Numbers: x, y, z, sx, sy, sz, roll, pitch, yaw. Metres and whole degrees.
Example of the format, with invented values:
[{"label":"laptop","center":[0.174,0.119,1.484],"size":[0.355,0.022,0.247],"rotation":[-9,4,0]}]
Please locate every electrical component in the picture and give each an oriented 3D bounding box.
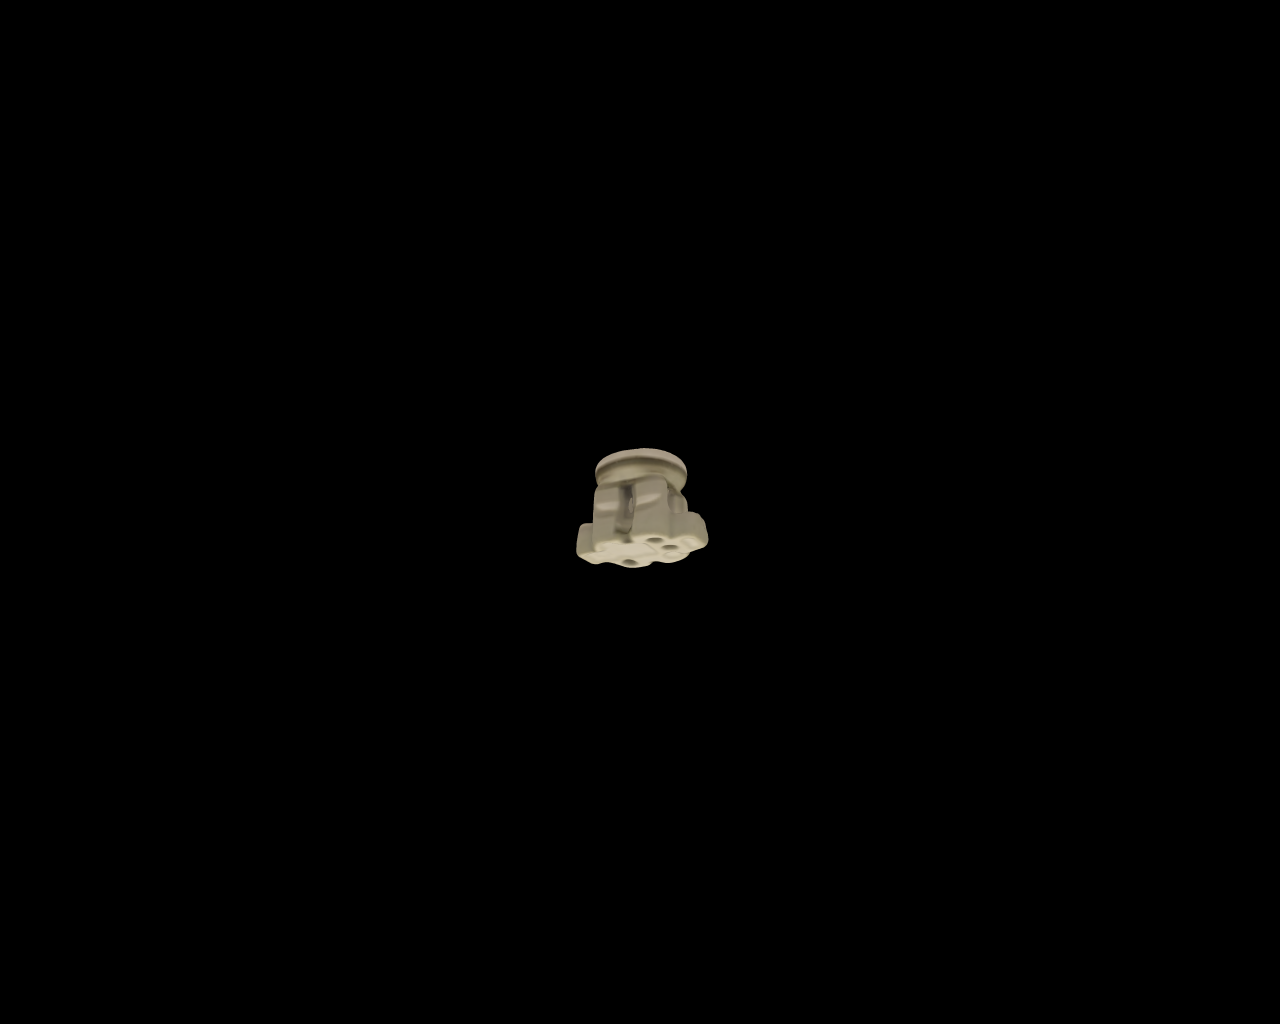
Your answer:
[{"label":"electrical component","center":[0.001,-0.003,0.650],"size":[0.078,0.057,0.058],"rotation":[-9,-24,22]}]
